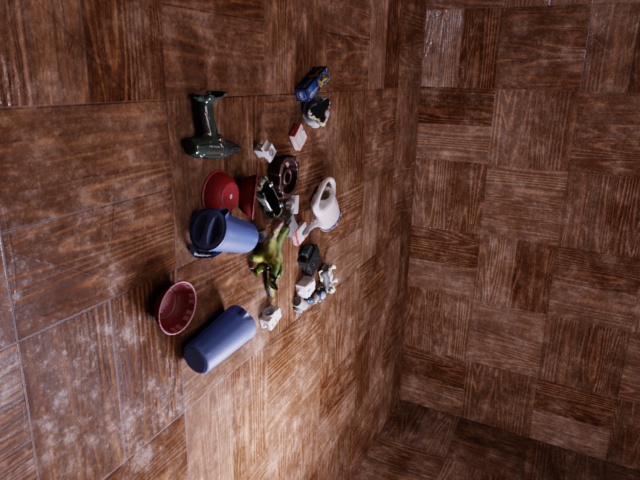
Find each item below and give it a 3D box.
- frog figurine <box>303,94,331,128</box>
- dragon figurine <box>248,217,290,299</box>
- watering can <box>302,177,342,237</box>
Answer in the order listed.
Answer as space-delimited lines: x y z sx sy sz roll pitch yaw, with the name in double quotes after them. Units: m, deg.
-0.017 -0.538 2.149 0.161 0.123 0.136 -124 -155 -73 "frog figurine"
-0.161 0.050 1.965 0.401 0.122 0.247 91 24 -61 "dragon figurine"
0.007 -0.115 2.292 0.219 0.104 0.355 65 40 -52 "watering can"
